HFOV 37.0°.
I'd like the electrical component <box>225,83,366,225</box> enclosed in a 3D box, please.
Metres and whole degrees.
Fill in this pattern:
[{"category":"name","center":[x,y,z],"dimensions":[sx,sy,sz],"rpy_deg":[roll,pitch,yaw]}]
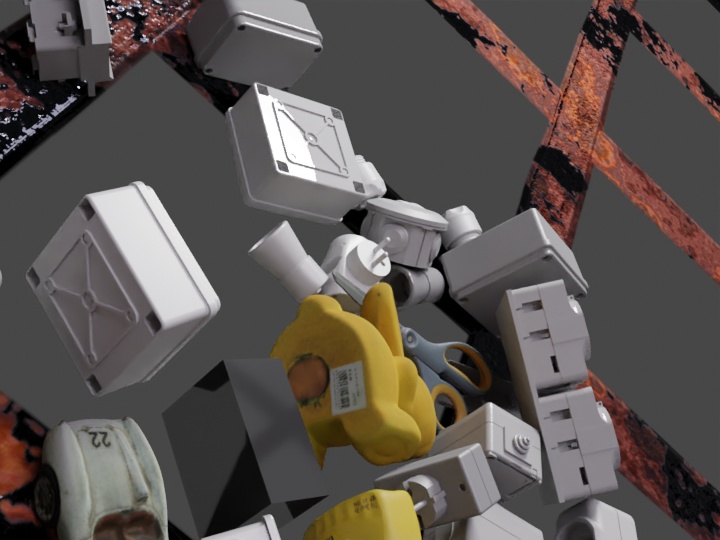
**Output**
[{"category":"electrical component","center":[-0.061,-0.106,1.000],"dimensions":[0.109,0.056,0.108],"rpy_deg":[12,50,-40]}]

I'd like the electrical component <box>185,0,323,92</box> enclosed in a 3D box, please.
[{"category":"electrical component","center":[-0.102,-0.224,1.044],"dimensions":[0.113,0.078,0.057],"rpy_deg":[6,51,-43]}]

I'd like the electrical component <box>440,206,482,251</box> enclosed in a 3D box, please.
[{"category":"electrical component","center":[0.108,-0.032,1.119],"dimensions":[0.043,0.043,0.062],"rpy_deg":[-2,61,-47]}]

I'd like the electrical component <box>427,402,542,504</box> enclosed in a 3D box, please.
[{"category":"electrical component","center":[0.109,0.155,0.908],"dimensions":[0.062,0.096,0.061],"rpy_deg":[32,40,-23]}]

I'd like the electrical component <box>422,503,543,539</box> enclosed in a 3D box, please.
[{"category":"electrical component","center":[0.104,0.228,0.869],"dimensions":[0.096,0.062,0.061],"rpy_deg":[34,39,-20]}]

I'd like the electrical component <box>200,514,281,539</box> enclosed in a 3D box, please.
[{"category":"electrical component","center":[-0.072,0.212,0.670],"dimensions":[0.048,0.099,0.099],"rpy_deg":[-11,64,-23]}]

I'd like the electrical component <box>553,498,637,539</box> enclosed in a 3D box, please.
[{"category":"electrical component","center":[0.211,0.257,0.961],"dimensions":[0.059,0.054,0.095],"rpy_deg":[28,42,-26]}]

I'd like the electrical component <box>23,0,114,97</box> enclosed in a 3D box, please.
[{"category":"electrical component","center":[-0.246,-0.215,0.893],"dimensions":[0.063,0.078,0.121],"rpy_deg":[-8,60,-16]}]

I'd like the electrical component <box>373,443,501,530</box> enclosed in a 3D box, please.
[{"category":"electrical component","center":[0.049,0.173,0.815],"dimensions":[0.076,0.083,0.047],"rpy_deg":[-14,82,-58]}]

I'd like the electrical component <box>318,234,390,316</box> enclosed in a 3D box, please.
[{"category":"electrical component","center":[0.000,0.000,0.949],"dimensions":[0.043,0.079,0.077],"rpy_deg":[33,39,-21]}]

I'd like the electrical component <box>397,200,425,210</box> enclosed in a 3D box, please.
[{"category":"electrical component","center":[0.036,-0.053,1.072],"dimensions":[0.061,0.035,0.035],"rpy_deg":[12,50,-37]}]

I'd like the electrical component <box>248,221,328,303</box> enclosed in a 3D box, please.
[{"category":"electrical component","center":[-0.059,-0.004,0.925],"dimensions":[0.065,0.044,0.044],"rpy_deg":[49,36,-8]}]

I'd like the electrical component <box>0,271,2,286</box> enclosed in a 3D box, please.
[{"category":"electrical component","center":[-0.281,-0.003,0.682],"dimensions":[0.095,0.054,0.059],"rpy_deg":[41,37,-11]}]

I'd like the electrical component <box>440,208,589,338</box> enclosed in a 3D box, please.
[{"category":"electrical component","center":[0.152,0.005,1.055],"dimensions":[0.109,0.109,0.056],"rpy_deg":[39,29,-49]}]

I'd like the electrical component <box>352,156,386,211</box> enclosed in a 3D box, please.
[{"category":"electrical component","center":[-0.006,-0.092,1.055],"dimensions":[0.043,0.043,0.062],"rpy_deg":[-16,69,-51]}]

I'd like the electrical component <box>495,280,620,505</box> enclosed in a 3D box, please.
[{"category":"electrical component","center":[0.178,0.112,0.969],"dimensions":[0.105,0.060,0.186],"rpy_deg":[82,-4,-77]}]

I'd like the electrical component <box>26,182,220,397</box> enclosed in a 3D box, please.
[{"category":"electrical component","center":[-0.165,0.014,0.741],"dimensions":[0.056,0.109,0.108],"rpy_deg":[-20,73,-49]}]

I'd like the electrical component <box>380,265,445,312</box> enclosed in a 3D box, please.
[{"category":"electrical component","center":[0.051,0.016,1.021],"dimensions":[0.065,0.044,0.044],"rpy_deg":[-4,61,-53]}]

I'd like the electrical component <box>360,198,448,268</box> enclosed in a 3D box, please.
[{"category":"electrical component","center":[0.040,-0.036,1.016],"dimensions":[0.080,0.051,0.080],"rpy_deg":[15,8,-2]}]
